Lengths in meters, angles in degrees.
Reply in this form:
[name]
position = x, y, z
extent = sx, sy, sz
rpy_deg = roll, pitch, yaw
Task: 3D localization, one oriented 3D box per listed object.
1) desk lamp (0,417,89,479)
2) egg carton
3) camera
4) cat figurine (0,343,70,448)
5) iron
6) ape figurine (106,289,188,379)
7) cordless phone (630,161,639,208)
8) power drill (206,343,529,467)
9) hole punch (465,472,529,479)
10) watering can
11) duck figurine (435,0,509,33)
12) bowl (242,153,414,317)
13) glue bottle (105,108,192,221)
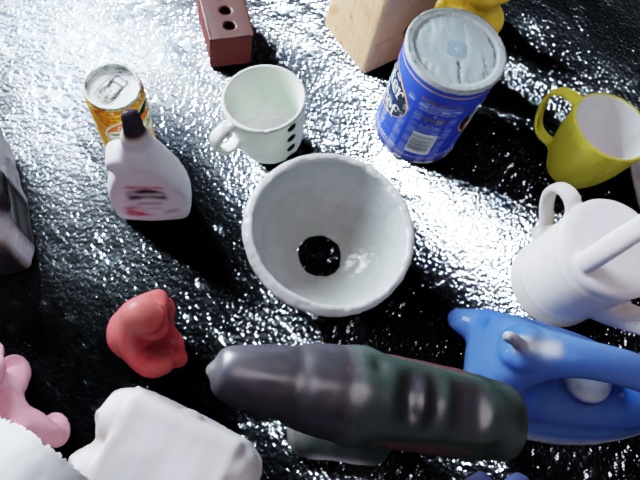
[desk lamp]
position = -0.217, 0.229, 0.372
extent = 0.118, 0.213, 0.203
rpy_deg = 35, 68, 6
[egg carton]
position = -0.128, 0.193, 0.478
extent = 0.150, 0.069, 0.107
rpy_deg = 24, 67, 1
[camera]
position = -0.349, -0.035, 0.517
extent = 0.137, 0.101, 0.143
rpy_deg = -16, 72, -14
[cat figurine]
position = -0.271, 0.124, 0.457
extent = 0.067, 0.117, 0.127
rpy_deg = -39, 79, -20
[iron]
position = 0.250, 0.125, 0.525
extent = 0.258, 0.141, 0.118
rpy_deg = 12, 67, -4
[ape figurine]
position = -0.153, 0.078, 0.508
extent = 0.076, 0.092, 0.078
rpy_deg = 16, 67, -2
[cordless phone]
position = 0.430, -0.107, 0.622
extent = 0.094, 0.185, 0.147
rpy_deg = 5, 68, -7
[power drill]
position = 0.029, 0.134, 0.451
extent = 0.229, 0.208, 0.075
rpy_deg = 8, 67, -5
[hole punch]
position = 0.148, 0.261, 0.483
extent = 0.109, 0.091, 0.101
rpy_deg = -30, 76, -18
[watering can]
position = 0.275, 0.018, 0.543
extent = 0.172, 0.194, 0.101
rpy_deg = 41, 68, 9
[duck figurine]
position = 0.193, -0.300, 0.715
extent = 0.104, 0.086, 0.077
rpy_deg = -5, 69, -10
[bowl]
position = 0.005, 0.002, 0.572
extent = 0.167, 0.074, 0.167
rpy_deg = 3, 68, -8
[glue bottle]
position = -0.160, -0.067, 0.520
extent = 0.078, 0.173, 0.037
rpy_deg = -5, 69, -10
